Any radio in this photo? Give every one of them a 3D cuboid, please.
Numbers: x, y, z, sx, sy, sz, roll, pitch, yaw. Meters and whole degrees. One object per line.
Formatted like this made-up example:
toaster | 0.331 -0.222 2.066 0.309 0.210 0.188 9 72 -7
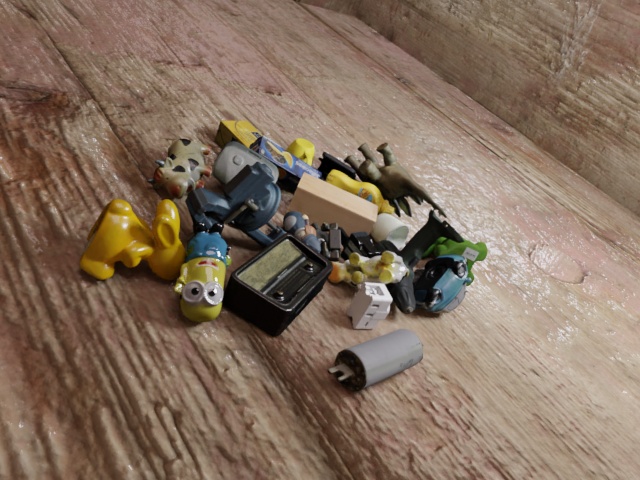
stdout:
radio | -0.075 0.081 1.051 0.131 0.073 0.229 33 33 10

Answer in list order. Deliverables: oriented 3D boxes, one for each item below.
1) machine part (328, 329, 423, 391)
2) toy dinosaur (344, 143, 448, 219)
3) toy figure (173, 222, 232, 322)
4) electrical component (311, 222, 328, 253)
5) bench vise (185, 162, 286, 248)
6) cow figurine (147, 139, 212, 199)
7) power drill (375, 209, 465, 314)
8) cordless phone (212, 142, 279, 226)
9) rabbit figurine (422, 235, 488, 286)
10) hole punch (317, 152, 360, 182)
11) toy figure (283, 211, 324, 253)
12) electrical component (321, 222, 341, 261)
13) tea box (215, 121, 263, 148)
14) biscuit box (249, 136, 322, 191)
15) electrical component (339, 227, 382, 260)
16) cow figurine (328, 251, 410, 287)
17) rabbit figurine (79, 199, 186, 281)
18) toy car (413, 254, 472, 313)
machine part | 0.111 0.217 0.987 0.243 0.079 0.079 -7 45 -43
toy dinosaur | 0.192 -0.158 1.446 0.198 0.105 0.472 49 0 -23
toy figure | -0.200 0.057 0.948 0.082 0.089 0.180 -8 53 5
electrical component | -0.003 -0.004 1.272 0.063 0.021 0.094 -11 53 -46
bench vise | -0.152 -0.040 1.109 0.129 0.223 0.240 37 -3 45
cow figurine | -0.317 -0.165 1.222 0.127 0.085 0.195 19 34 -24
power drill | 0.223 0.041 1.217 0.086 0.207 0.232 36 12 -29
cordless phone | -0.192 -0.121 1.234 0.146 0.089 0.184 31 58 -12
rabbit figurine | 0.331 0.033 1.412 0.159 0.121 0.170 14 15 -8
hole punch | 0.036 -0.175 1.508 0.142 0.092 0.115 29 0 7
toy figure | -0.042 -0.013 1.209 0.058 0.064 0.155 0 29 -23
electrical component | 0.023 0.006 1.211 0.045 0.078 0.102 2 64 -4
tea box | -0.196 -0.251 1.449 0.098 0.068 0.170 -15 49 -46
biscuit box | -0.088 -0.183 1.372 0.202 0.063 0.059 27 55 -31
electrical component | 0.084 0.018 1.261 0.048 0.074 0.119 -4 41 -38
cow figurine | 0.103 0.066 1.163 0.168 0.068 0.098 -5 -11 32
rabbit figurine | -0.309 0.002 0.950 0.173 0.162 0.122 33 15 -24
toy car | 0.283 0.113 1.230 0.102 0.109 0.161 51 63 -21
